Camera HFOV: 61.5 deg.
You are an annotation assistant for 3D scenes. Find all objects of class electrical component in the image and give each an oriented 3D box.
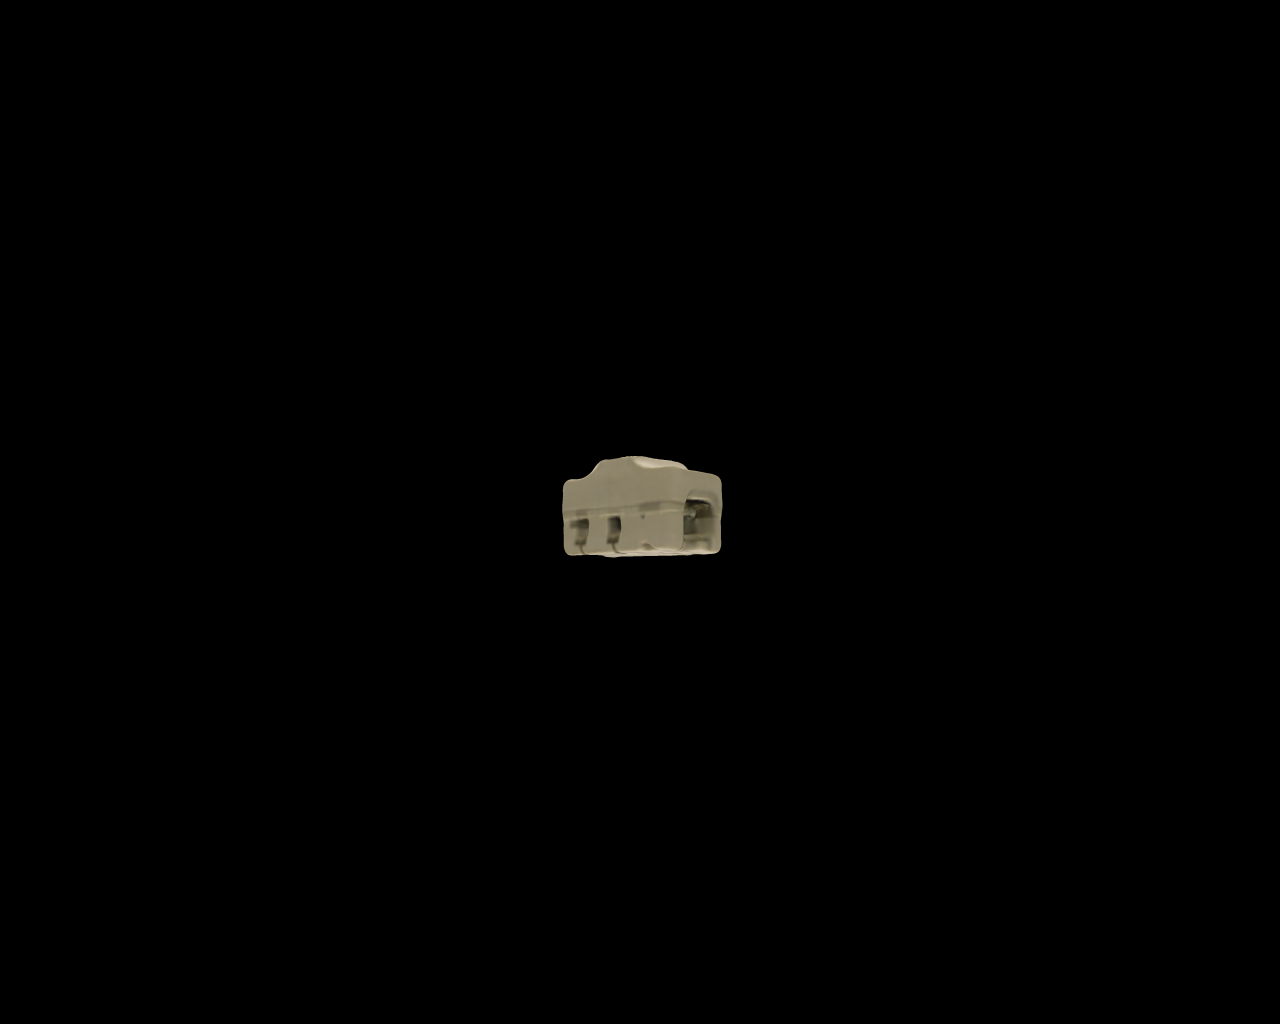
[{"bbox_3d":[0.001,-0.003,0.650,0.089,0.055,0.050,-5,-8,40],"label":"electrical component"}]
